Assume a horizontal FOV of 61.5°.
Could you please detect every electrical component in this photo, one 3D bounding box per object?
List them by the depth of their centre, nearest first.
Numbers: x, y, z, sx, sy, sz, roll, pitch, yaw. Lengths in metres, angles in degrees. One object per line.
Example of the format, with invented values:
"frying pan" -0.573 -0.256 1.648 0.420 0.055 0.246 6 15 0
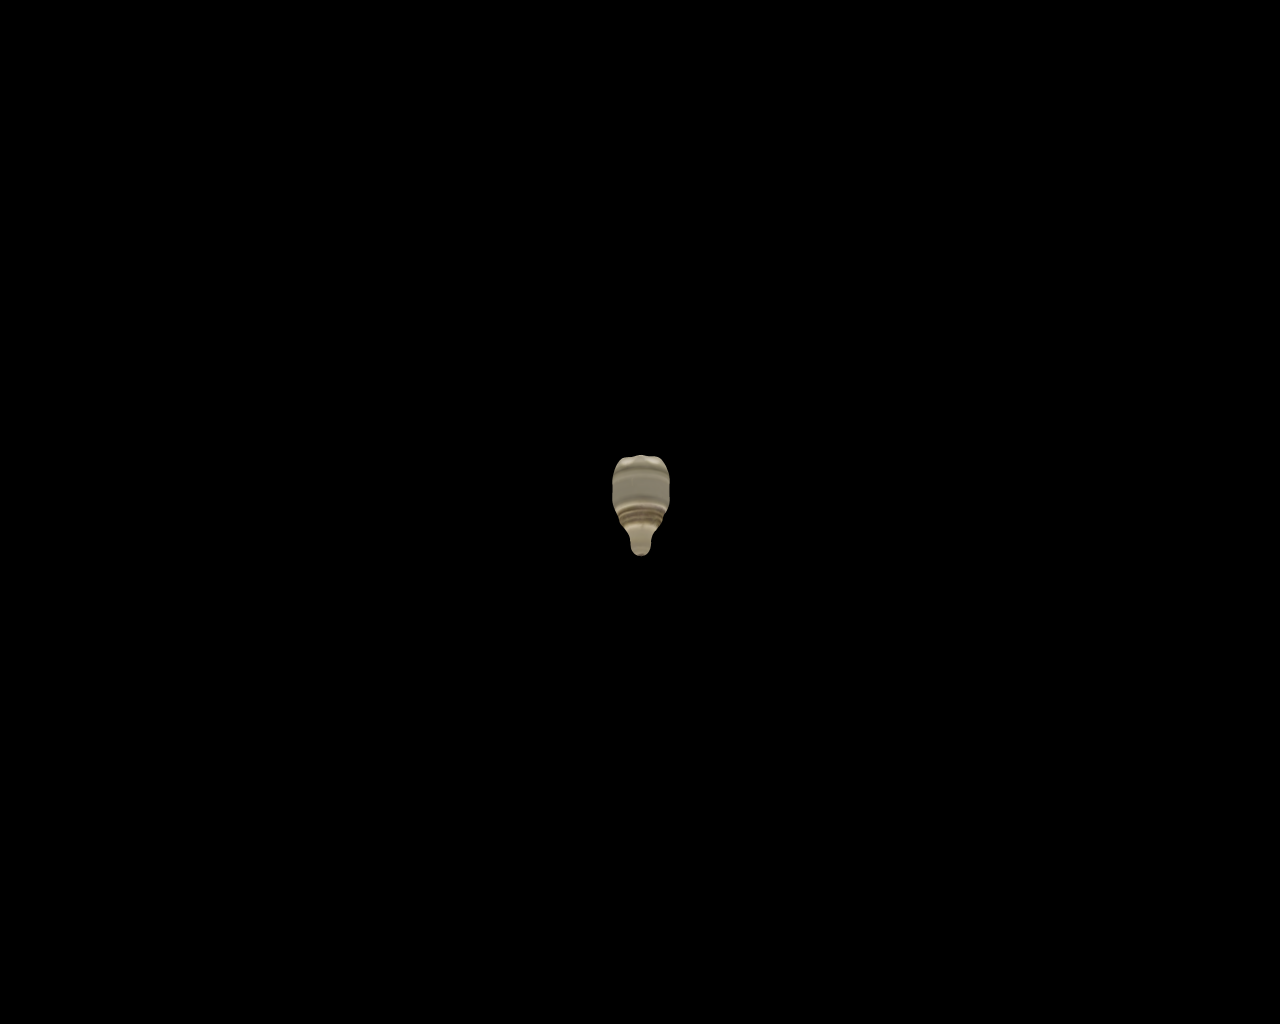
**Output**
"electrical component" 0.001 -0.003 0.650 0.035 0.061 0.035 0 -19 0
